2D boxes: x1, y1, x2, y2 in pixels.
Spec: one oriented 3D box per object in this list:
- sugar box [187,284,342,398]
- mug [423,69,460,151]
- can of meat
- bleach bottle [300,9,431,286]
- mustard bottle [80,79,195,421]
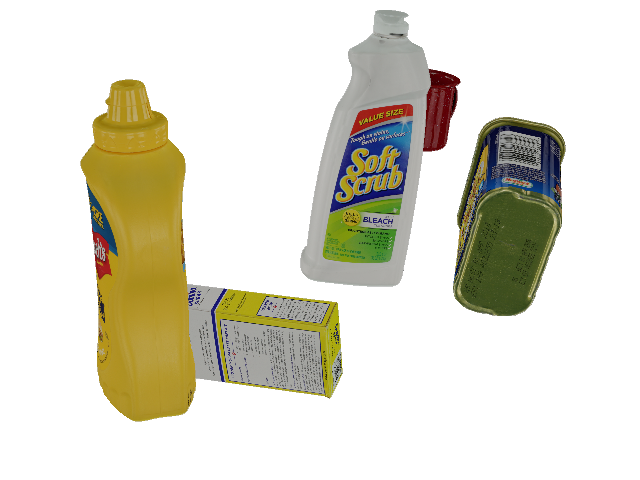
[{"bbox_3d":[-0.070,0.095,1.037,0.176,0.093,0.048,8,36,17],"label":"sugar box"},{"bbox_3d":[0.121,-0.157,1.264,0.093,0.081,0.117,23,28,37],"label":"mug"},{"bbox_3d":[0.120,-0.014,0.685,0.057,0.102,0.084,13,38,3],"label":"can of meat"},{"bbox_3d":[0.043,-0.084,0.979,0.102,0.251,0.068,5,22,-1],"label":"bleach bottle"},{"bbox_3d":[-0.105,0.002,0.618,0.058,0.192,0.096,-6,26,-15],"label":"mustard bottle"}]
